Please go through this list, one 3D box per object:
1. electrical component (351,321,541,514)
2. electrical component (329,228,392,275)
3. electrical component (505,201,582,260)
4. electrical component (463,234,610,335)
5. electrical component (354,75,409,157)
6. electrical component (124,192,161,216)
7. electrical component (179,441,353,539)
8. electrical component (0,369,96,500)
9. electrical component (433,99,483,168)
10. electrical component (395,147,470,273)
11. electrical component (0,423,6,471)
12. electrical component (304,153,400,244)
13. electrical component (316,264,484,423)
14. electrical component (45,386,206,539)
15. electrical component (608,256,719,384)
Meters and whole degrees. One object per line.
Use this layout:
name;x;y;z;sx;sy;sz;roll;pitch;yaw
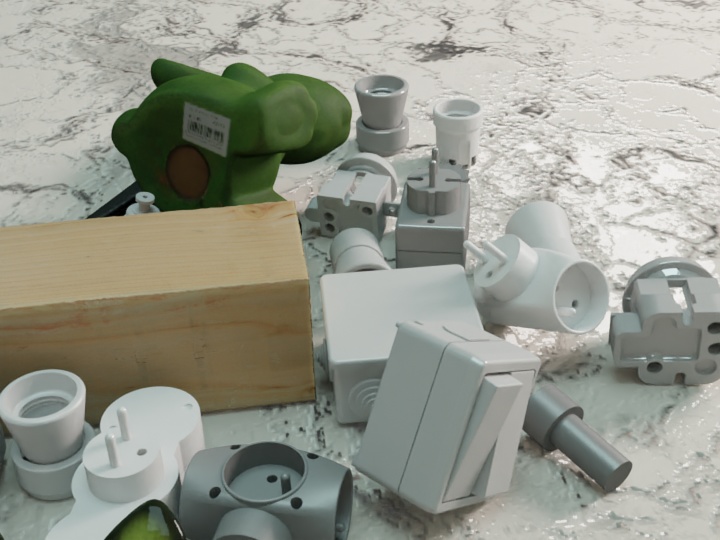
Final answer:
electrical component;0.045;0.079;0.539;0.061;0.096;0.062;24;12;35
electrical component;0.000;0.000;0.707;0.044;0.044;0.065;-6;28;-5
electrical component;0.126;-0.010;0.714;0.044;0.044;0.065;-6;38;-6
electrical component;0.095;0.005;0.640;0.077;0.079;0.043;4;61;60
electrical component;0.018;-0.127;0.888;0.045;0.055;0.045;-2;33;1
electrical component;-0.145;-0.016;0.711;0.040;0.078;0.040;9;35;-6
electrical component;-0.049;0.124;0.514;0.077;0.044;0.079;5;34;11
electrical component;-0.163;0.087;0.568;0.045;0.055;0.045;-2;33;1
electrical component;0.078;-0.109;0.863;0.040;0.046;0.040;-2;33;1
electrical component;0.051;-0.046;0.739;0.047;0.076;0.065;3;33;8
electrical component;-0.246;0.091;0.547;0.113;0.078;0.057;-6;30;-5
electrical component;0.000;-0.053;0.785;0.066;0.048;0.055;8;42;16
electrical component;0.024;0.043;0.630;0.100;0.048;0.099;-4;33;-3
electrical component;-0.114;0.102;0.525;0.052;0.073;0.138;2;33;6
electrical component;0.186;0.029;0.634;0.078;0.058;0.057;-1;35;6
